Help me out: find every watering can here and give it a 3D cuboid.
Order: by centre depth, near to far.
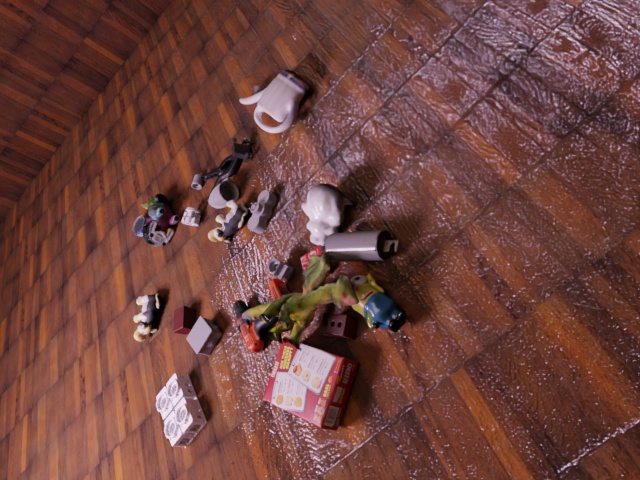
[{"bbox_3d":[-0.164,-0.505,1.815,0.223,0.103,0.353,-51,46,7],"label":"watering can"}]

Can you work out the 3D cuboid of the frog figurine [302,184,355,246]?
[{"bbox_3d":[0.004,-0.072,1.425,0.138,0.120,0.161,25,75,28],"label":"frog figurine"}]

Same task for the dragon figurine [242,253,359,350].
[{"bbox_3d":[-0.051,0.137,1.317,0.246,0.120,0.410,-51,28,-20],"label":"dragon figurine"}]
